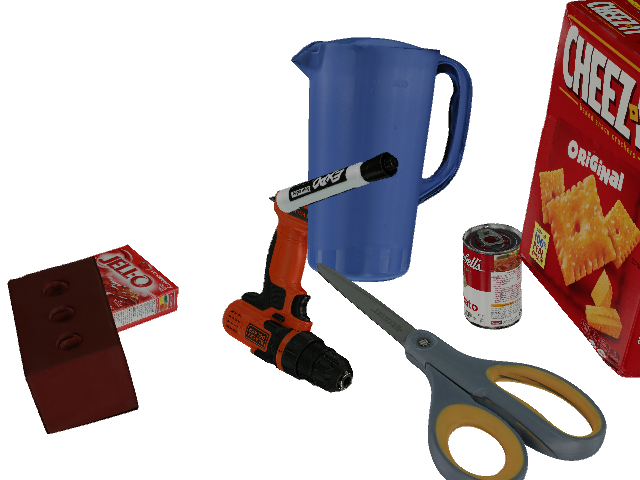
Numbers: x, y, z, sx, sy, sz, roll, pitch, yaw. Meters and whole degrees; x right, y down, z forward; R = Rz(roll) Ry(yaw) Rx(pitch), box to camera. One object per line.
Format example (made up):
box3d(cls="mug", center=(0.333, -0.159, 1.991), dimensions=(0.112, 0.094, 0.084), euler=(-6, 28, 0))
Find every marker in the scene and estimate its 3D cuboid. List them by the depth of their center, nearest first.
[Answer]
box3d(cls="marker", center=(0.012, -0.044, 0.814), dimensions=(0.020, 0.020, 0.121), euler=(0, -12, -44))

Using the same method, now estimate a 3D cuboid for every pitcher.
box3d(cls="pitcher", center=(0.058, -0.085, 1.100), dimensions=(0.149, 0.243, 0.144), euler=(11, 14, 31))

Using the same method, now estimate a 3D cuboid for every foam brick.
box3d(cls="foam brick", center=(-0.138, 0.058, 0.594), dimensions=(0.053, 0.051, 0.078), euler=(-16, 43, -13))

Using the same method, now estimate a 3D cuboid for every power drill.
box3d(cls="power drill", center=(-0.016, 0.052, 1.149), dimensions=(0.185, 0.188, 0.057), euler=(25, 10, 37))

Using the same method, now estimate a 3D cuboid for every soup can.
box3d(cls="soup can", center=(0.196, 0.041, 1.209), dimensions=(0.068, 0.102, 0.068), euler=(-4, 28, 2))

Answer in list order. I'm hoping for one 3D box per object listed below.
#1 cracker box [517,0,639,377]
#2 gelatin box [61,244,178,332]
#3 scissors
box3d(cls="cracker box", center=(0.213, -0.038, 0.738), dimensions=(0.072, 0.214, 0.164), euler=(-7, 34, -15))
box3d(cls="gelatin box", center=(-0.185, 0.043, 0.980), dimensions=(0.073, 0.030, 0.089), euler=(-19, 40, -36))
box3d(cls="scissors", center=(0.050, 0.072, 0.566), dimensions=(0.202, 0.016, 0.096), euler=(23, 45, 31))
